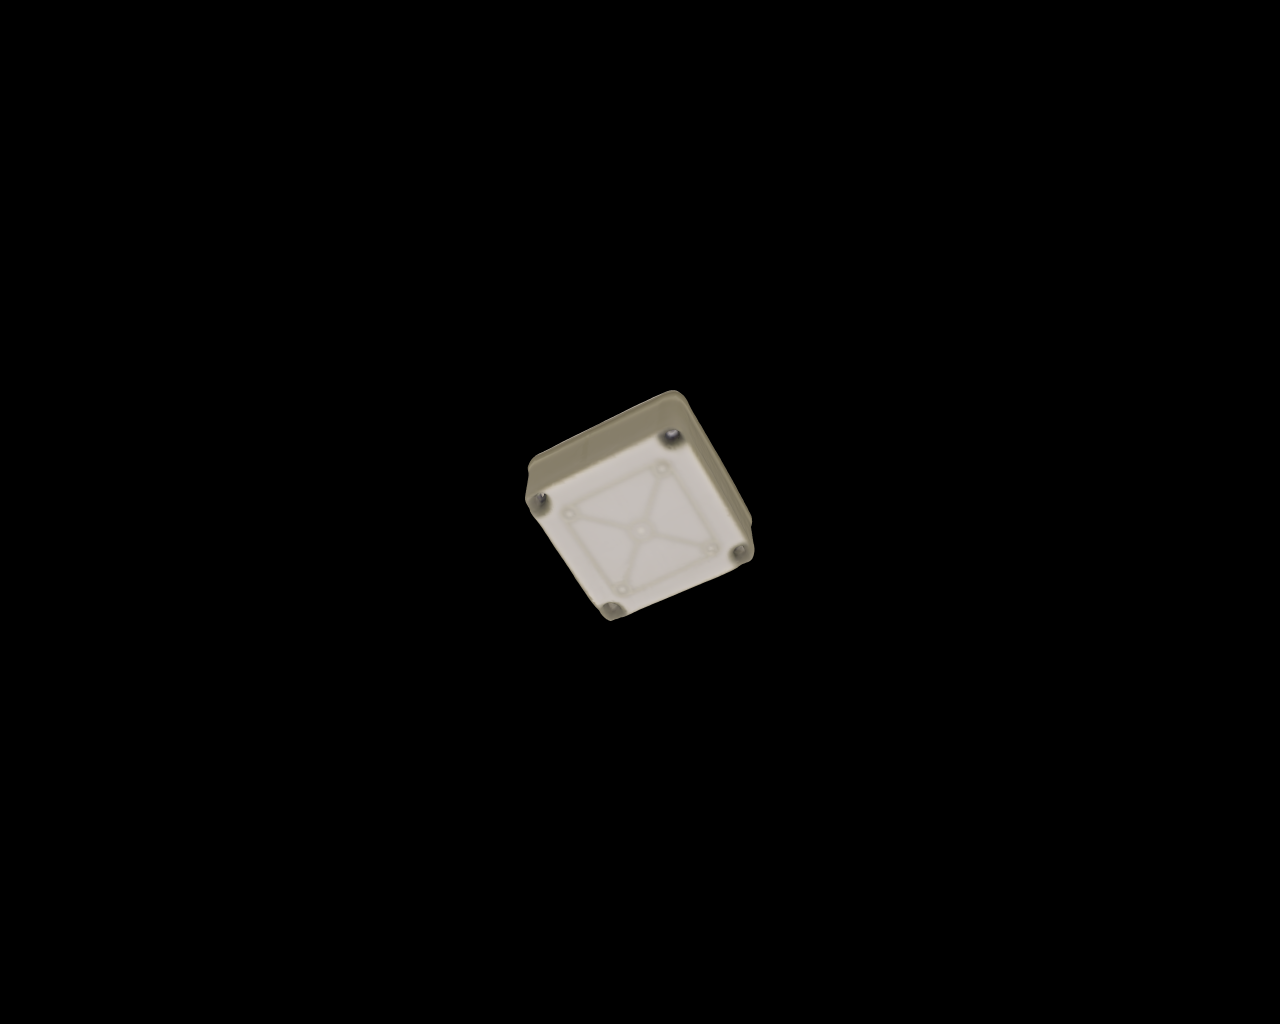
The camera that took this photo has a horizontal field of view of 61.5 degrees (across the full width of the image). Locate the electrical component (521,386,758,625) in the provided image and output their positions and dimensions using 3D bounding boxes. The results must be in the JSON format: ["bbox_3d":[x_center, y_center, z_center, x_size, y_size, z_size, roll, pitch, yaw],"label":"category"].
[{"bbox_3d":[0.001,-0.003,0.650,0.108,0.108,0.056,-25,27,14],"label":"electrical component"}]
